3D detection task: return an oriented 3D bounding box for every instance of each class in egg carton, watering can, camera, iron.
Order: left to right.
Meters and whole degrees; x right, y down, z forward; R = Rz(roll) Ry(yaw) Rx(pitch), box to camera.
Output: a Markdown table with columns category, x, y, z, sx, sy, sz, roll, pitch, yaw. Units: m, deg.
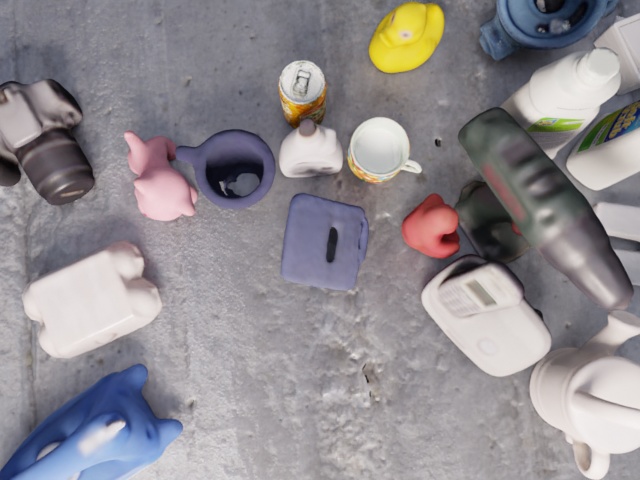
| category | x | y | z | sx | sy | sz | roll | pitch | yaw |
| --- | --- | --- | --- | --- | --- | --- | --- | --- | --- |
| camera | -0.345 | -0.106 | 0.680 | 0.143 | 0.101 | 0.137 | -32 | 85 | -3 |
| iron | -0.289 | 0.250 | 0.624 | 0.258 | 0.141 | 0.118 | -35 | 85 | -4 |
| egg carton | -0.268 | 0.072 | 0.678 | 0.150 | 0.069 | 0.107 | -26 | 85 | -3 |
| watering can | 0.306 | 0.165 | 0.611 | 0.101 | 0.194 | 0.173 | -10 | 84 | -1 |

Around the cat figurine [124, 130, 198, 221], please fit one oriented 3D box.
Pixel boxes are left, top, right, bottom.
| category | x | y | z | sx | sy | sz | roll | pitch | yaw |
| --- | --- | --- | --- | --- | --- | --- | --- | --- | --- |
| cat figurine | -0.191 | -0.071 | 0.669 | 0.067 | 0.117 | 0.128 | -29 | 85 | -3 |

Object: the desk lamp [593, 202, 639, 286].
| category | x | y | z | sx | sy | sz | roll | pitch | yaw |
| --- | --- | --- | --- | --- | --- | --- | --- | --- | --- |
| desk lamp | 0.436 | 0.009 | 0.619 | 0.203 | 0.213 | 0.118 | 8 | 84 | 1 |

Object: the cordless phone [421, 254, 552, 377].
| category | x | y | z | sx | sy | sz | roll | pitch | yaw |
| --- | --- | --- | --- | --- | --- | --- | --- | --- | --- |
| cordless phone | 0.194 | 0.082 | 0.623 | 0.094 | 0.185 | 0.147 | -45 | 86 | -4 |

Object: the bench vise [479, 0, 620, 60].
| category | x | y | z | sx | sy | sz | roll | pitch | yaw |
| --- | --- | --- | --- | --- | --- | --- | --- | --- | --- |
| bench vise | 0.294 | -0.308 | 0.646 | 0.207 | 0.219 | 0.121 | -43 | 86 | -4 |

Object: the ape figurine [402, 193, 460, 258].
| category | x | y | z | sx | sy | sz | roll | pitch | yaw |
| --- | --- | --- | --- | --- | --- | --- | --- | --- | --- |
| ape figurine | 0.138 | -0.019 | 0.680 | 0.076 | 0.092 | 0.078 | 2 | 84 | 0 |

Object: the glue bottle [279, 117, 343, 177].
| category | x | y | z | sx | sy | sz | roll | pitch | yaw |
| --- | --- | --- | --- | --- | --- | --- | --- | --- | --- |
| glue bottle | -0.011 | -0.107 | 0.647 | 0.078 | 0.173 | 0.037 | -3 | 84 | 0 |

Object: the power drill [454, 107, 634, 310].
| category | x | y | z | sx | sy | sz | roll | pitch | yaw |
| --- | --- | --- | --- | --- | --- | --- | --- | --- | --- |
| power drill | 0.222 | -0.026 | 0.623 | 0.075 | 0.208 | 0.229 | -32 | 85 | -3 |

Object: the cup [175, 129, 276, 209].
| category | x | y | z | sx | sy | sz | roll | pitch | yaw |
| --- | --- | --- | --- | --- | --- | --- | --- | --- | --- |
| cup | -0.108 | -0.079 | 0.682 | 0.117 | 0.095 | 0.092 | 16 | 84 | 1 |

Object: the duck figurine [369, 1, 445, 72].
| category | x | y | z | sx | sy | sz | roll | pitch | yaw |
| --- | --- | --- | --- | --- | --- | --- | --- | --- | --- |
| duck figurine | 0.111 | -0.263 | 0.707 | 0.104 | 0.086 | 0.077 | -35 | 85 | -4 |

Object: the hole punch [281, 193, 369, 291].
| category | x | y | z | sx | sy | sz | roll | pitch | yaw |
| --- | --- | --- | --- | --- | --- | --- | --- | --- | --- |
| hole punch | 0.006 | 0.002 | 0.677 | 0.101 | 0.091 | 0.109 | 8 | 84 | 1 |
